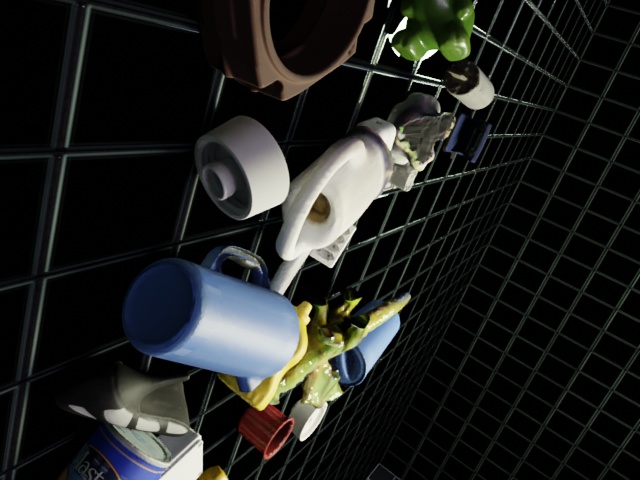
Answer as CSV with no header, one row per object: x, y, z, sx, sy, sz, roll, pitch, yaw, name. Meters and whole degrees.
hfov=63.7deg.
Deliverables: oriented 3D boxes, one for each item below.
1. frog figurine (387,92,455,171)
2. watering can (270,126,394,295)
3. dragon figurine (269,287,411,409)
0.172,-0.210,0.969,0.162,0.122,0.135,-97,-163,-68,frog figurine
0.002,-0.040,0.798,0.228,0.104,0.340,-44,167,-38,watering can
0.032,0.237,1.074,0.411,0.124,0.239,-3,118,-41,dragon figurine
